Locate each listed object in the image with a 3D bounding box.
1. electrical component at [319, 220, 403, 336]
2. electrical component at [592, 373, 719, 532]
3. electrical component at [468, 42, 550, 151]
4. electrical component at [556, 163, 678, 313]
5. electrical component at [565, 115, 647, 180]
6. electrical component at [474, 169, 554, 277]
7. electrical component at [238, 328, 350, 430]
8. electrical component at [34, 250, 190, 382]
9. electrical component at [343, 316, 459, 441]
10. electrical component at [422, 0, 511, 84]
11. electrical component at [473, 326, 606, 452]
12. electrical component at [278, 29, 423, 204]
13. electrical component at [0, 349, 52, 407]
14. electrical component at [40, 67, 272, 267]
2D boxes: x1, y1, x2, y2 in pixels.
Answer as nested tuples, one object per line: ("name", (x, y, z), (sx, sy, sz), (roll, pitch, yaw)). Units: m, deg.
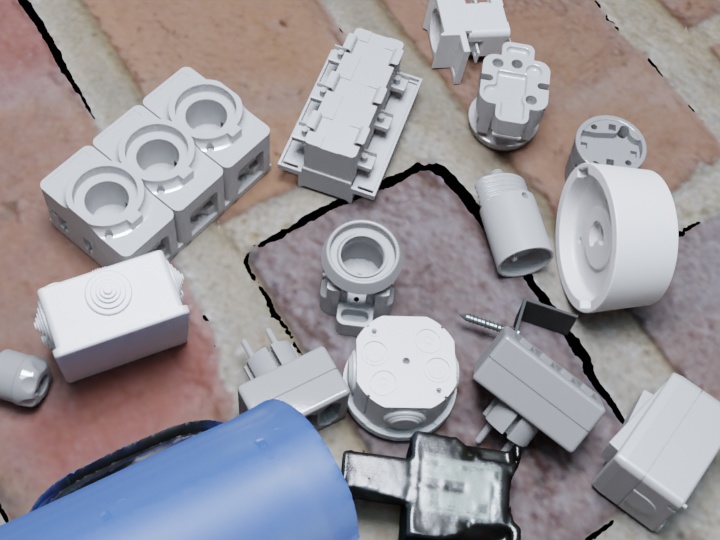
("electrical component", (0.000, 0.000, 0.774), (0.058, 0.057, 0.078), (7, 61, -1))
("electrical component", (0.206, 0.116, 0.726), (0.061, 0.061, 0.096), (36, 64, 14))
("electrical component", (0.118, -0.132, 0.856), (0.058, 0.057, 0.078), (10, 61, 0))
("electrical component", (0.190, -0.023, 0.778), (0.060, 0.108, 0.108), (-1, 61, -12))
("electrical component", (0.190, -0.085, 0.843), (0.055, 0.047, 0.055), (2, 61, -4))
("electrical component", (0.114, -0.040, 0.814), (0.043, 0.043, 0.081), (-9, 62, -10))
("electrical component", (-0.054, 0.074, 0.734), (0.066, 0.047, 0.076), (-25, 66, -17))
("electrical component", (-0.164, 0.031, 0.720), (0.100, 0.099, 0.048), (-19, 78, -15))
("electrical component", (0.029, 0.073, 0.740), (0.080, 0.051, 0.080), (2, 61, -4))
("electrical component", (0.090, -0.201, 0.900), (0.064, 0.042, 0.081), (-4, 63, -9))
("electrical component", (0.110, 0.095, 0.735), (0.083, 0.047, 0.075), (37, 99, 3))
("electrical component", (-0.005, -0.123, 0.837), (0.079, 0.063, 0.121), (19, 62, 5))
("electrical component", (-0.243, 0.070, 0.728), (0.061, 0.035, 0.035), (15, 61, 6))
("electrical component", (-0.148, -0.072, 0.797), (0.089, 0.061, 0.150), (38, 65, 15))
